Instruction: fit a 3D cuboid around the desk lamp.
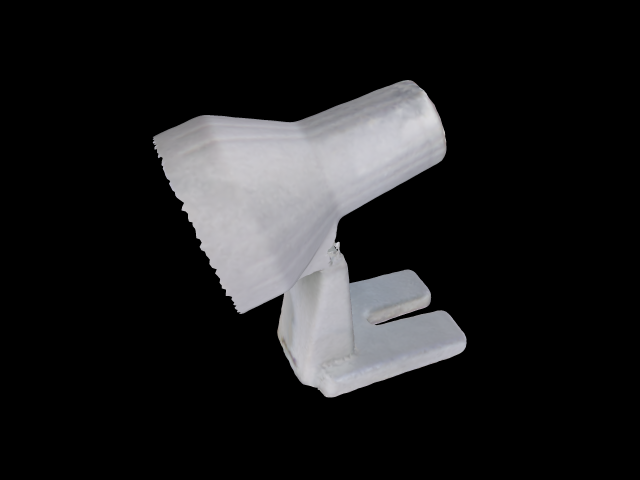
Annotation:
[{"bbox_3d":[0.004,0.001,0.400,0.203,0.214,0.117,-14,40,-17],"label":"desk lamp"}]
